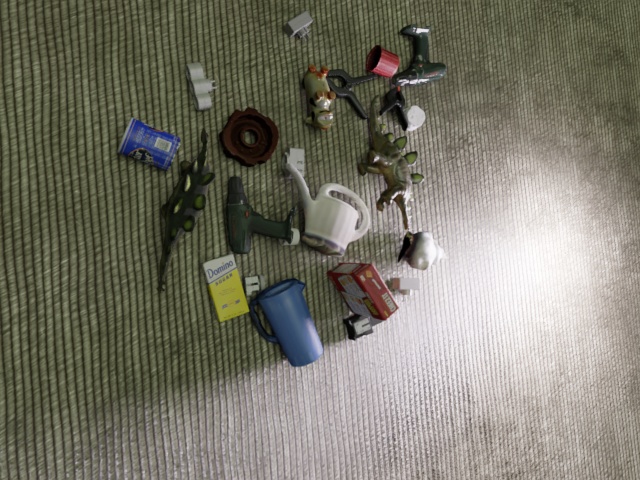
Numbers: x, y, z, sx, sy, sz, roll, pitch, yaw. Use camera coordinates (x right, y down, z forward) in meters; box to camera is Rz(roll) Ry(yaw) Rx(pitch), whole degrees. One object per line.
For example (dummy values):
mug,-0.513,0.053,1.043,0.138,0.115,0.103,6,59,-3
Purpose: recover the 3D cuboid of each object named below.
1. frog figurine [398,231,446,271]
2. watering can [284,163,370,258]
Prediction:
frog figurine,0.360,0.041,1.740,0.159,0.120,0.140,18,60,-11
watering can,0.005,-0.080,1.592,0.345,0.104,0.227,26,76,-26
